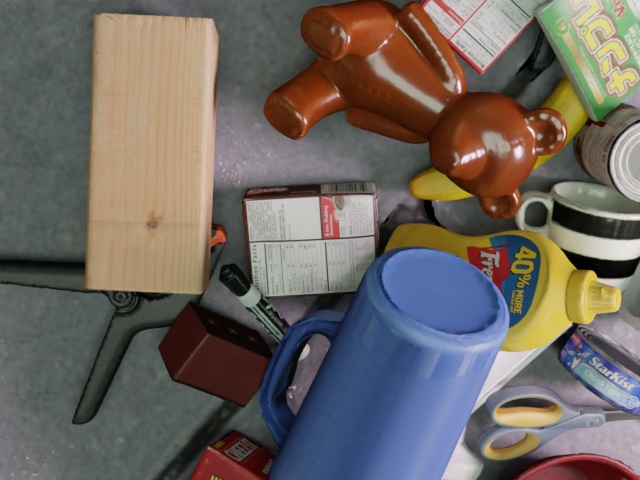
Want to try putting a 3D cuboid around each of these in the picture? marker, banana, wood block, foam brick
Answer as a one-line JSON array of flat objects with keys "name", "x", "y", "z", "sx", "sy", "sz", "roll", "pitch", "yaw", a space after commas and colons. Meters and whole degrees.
[{"name": "marker", "x": -0.047, "y": 0.060, "z": 0.888, "sx": 0.020, "sy": 0.020, "sz": 0.121, "roll": -33, "pitch": 128, "yaw": 7}, {"name": "banana", "x": 0.164, "y": -0.089, "z": 0.876, "sx": 0.198, "sy": 0.037, "sz": 0.069, "roll": -44, "pitch": 103, "yaw": 13}, {"name": "wood block", "x": -0.130, "y": -0.066, "z": 0.835, "sx": 0.091, "sy": 0.090, "sz": 0.206, "roll": 3, "pitch": 92, "yaw": -2}, {"name": "foam brick", "x": -0.087, "y": 0.096, "z": 0.898, "sx": 0.078, "sy": 0.053, "sz": 0.051, "roll": 27, "pitch": 104, "yaw": -35}]

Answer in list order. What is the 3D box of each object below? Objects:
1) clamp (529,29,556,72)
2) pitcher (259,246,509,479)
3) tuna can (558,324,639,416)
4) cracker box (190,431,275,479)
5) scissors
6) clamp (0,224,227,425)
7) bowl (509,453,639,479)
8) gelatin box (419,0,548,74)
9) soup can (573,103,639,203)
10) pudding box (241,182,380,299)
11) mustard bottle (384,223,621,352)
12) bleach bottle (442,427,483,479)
[{"name": "clamp", "x": 0.185, "y": -0.232, "z": 0.843, "sx": 0.120, "sy": 0.039, "sz": 0.171, "roll": 37, "pitch": 103, "yaw": -14}, {"name": "pitcher", "x": 0.044, "y": 0.119, "z": 0.818, "sx": 0.149, "sy": 0.145, "sz": 0.243, "roll": 10, "pitch": 128, "yaw": -12}, {"name": "tuna can", "x": 0.244, "y": 0.109, "z": 0.900, "sx": 0.086, "sy": 0.086, "sz": 0.034, "roll": 31, "pitch": 104, "yaw": -8}, {"name": "cracker box", "x": -0.031, "y": 0.291, "z": 0.921, "sx": 0.214, "sy": 0.072, "sz": 0.164, "roll": 30, "pitch": 101, "yaw": 13}, {"name": "scissors", "x": 0.221, "y": 0.166, "z": 0.933, "sx": 0.201, "sy": 0.016, "sz": 0.096, "roll": 14, "pitch": 126, "yaw": -27}, {"name": "clamp", "x": -0.177, "y": 0.039, "z": 0.904, "sx": 0.210, "sy": 0.036, "sz": 0.164, "roll": -37, "pitch": 102, "yaw": 6}, {"name": "bowl", "x": 0.211, "y": 0.250, "z": 0.943, "sx": 0.162, "sy": 0.055, "sz": 0.162, "roll": -3, "pitch": 107, "yaw": -9}, {"name": "gelatin box", "x": 0.129, "y": -0.186, "z": 0.830, "sx": 0.073, "sy": 0.030, "sz": 0.089, "roll": 40, "pitch": 109, "yaw": -9}, {"name": "soup can", "x": 0.248, "y": -0.071, "z": 0.848, "sx": 0.068, "sy": 0.102, "sz": 0.068, "roll": 0, "pitch": 103, "yaw": -1}, {"name": "pudding box", "x": -0.006, "y": 0.001, "z": 0.896, "sx": 0.113, "sy": 0.039, "sz": 0.090, "roll": -3, "pitch": 107, "yaw": 3}, {"name": "mustard bottle", "x": 0.140, "y": 0.039, "z": 0.843, "sx": 0.192, "sy": 0.058, "sz": 0.096, "roll": 4, "pitch": 68, "yaw": 32}, {"name": "bleach bottle", "x": 0.108, "y": 0.279, "z": 0.953, "sx": 0.102, "sy": 0.068, "sz": 0.251, "roll": 5, "pitch": 101, "yaw": -4}]
